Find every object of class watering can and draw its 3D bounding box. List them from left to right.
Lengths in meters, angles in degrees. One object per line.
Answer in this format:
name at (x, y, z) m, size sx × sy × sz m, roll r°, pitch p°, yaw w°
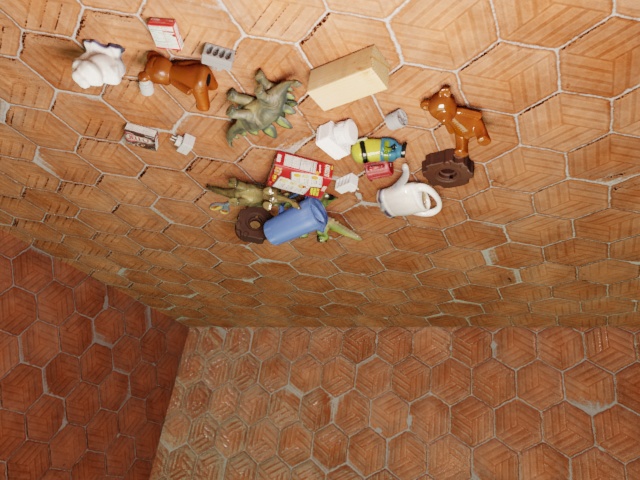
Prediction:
watering can at (0.305, -0.170, 1.875) m, size 0.223 × 0.106 × 0.343 m, roll -10°, pitch -32°, yaw 34°

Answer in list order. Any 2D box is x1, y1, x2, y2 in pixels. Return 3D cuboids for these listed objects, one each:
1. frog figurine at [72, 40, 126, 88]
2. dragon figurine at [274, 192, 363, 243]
frog figurine at (-0.640, -0.484, 1.479) m, size 0.137 × 0.163 × 0.121 m, roll 20°, pitch -28°, yaw -22°
dragon figurine at (0.006, -0.106, 2.114) m, size 0.410 × 0.125 × 0.237 m, roll 10°, pitch -35°, yaw -6°
